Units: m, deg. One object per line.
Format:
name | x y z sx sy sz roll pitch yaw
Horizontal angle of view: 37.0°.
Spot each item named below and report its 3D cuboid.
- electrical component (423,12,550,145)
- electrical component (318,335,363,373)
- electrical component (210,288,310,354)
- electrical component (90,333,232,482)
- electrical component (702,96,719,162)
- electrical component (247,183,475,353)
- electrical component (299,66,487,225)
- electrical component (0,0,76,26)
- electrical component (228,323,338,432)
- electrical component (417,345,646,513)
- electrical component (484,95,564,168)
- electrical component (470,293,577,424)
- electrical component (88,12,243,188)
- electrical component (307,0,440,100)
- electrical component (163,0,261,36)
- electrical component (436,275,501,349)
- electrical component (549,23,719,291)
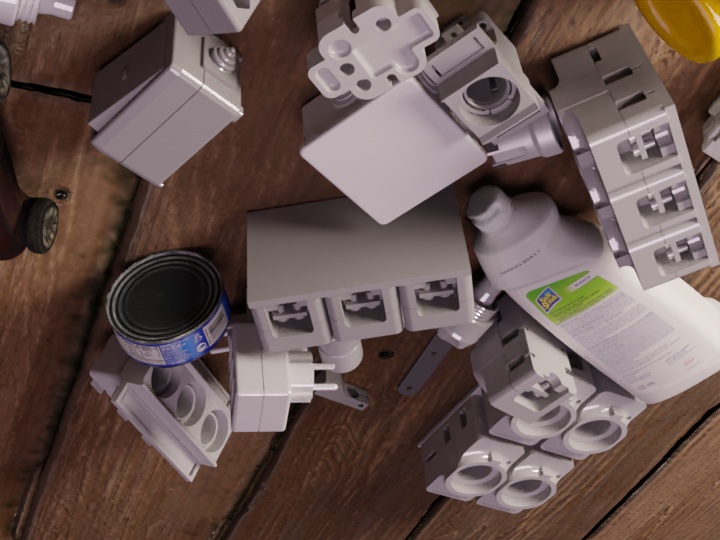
electrical component | 0.076 -0.120 0.659 0.042 0.063 0.081 -30 131 25
electrical component | -0.018 0.052 0.844 0.044 0.044 0.065 -8 146 2
electrical component | -0.081 0.051 0.832 0.077 0.047 0.065 -10 137 1
electrical component | -0.157 0.103 0.862 0.063 0.078 0.121 6 144 31
electrical component | 0.280 -0.112 0.689 0.063 0.078 0.121 31 128 -5
electrical component | 0.000 0.000 0.757 0.150 0.089 0.061 -9 136 3
electrical component | 0.020 -0.089 0.696 0.100 0.048 0.100 -31 131 24
electrical component | -0.192 -0.158 0.605 0.062 0.043 0.043 13 133 -21
electrical component | -0.055 0.077 0.779 0.077 0.065 0.047 1 136 -11
electrical component | 0.147 0.139 0.942 0.105 0.060 0.186 19 131 -24
electrical component | 0.107 -0.090 0.713 0.046 0.040 0.040 -16 136 19
electrical component | 0.125 0.068 0.843 0.050 0.089 0.056 29 127 -31
electrical component | -0.115 -0.109 0.651 0.096 0.061 0.061 -36 129 28
electrical component | 0.006 -0.143 0.632 0.078 0.057 0.058 -26 133 20
electrical component | -0.092 -0.168 0.595 0.077 0.065 0.047 4 145 33
electrical component | 0.087 0.027 0.830 0.043 0.043 0.062 22 124 -27
electrical component | 0.177 -0.068 0.704 0.062 0.089 0.150 -22 134 12
